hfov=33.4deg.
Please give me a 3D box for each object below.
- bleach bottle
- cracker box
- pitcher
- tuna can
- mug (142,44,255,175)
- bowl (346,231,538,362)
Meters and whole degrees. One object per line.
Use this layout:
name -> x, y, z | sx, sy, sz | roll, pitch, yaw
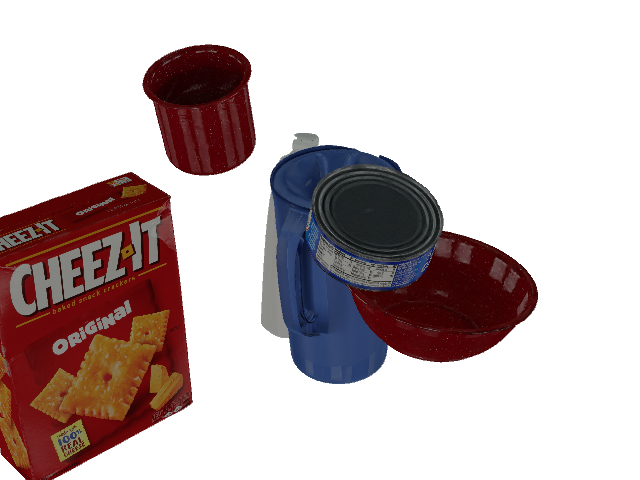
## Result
bleach bottle -> -0.019, -0.008, 1.323 | 0.102, 0.251, 0.068 | -8, 22, -33
cracker box -> -0.194, 0.073, 0.878 | 0.163, 0.214, 0.072 | -24, 36, -35
pitcher -> 0.013, 0.036, 1.122 | 0.149, 0.243, 0.145 | -11, 35, -14
tuna can -> 0.034, -0.008, 0.688 | 0.086, 0.086, 0.034 | 0, -43, -13
mug -> -0.104, -0.119, 0.938 | 0.093, 0.081, 0.117 | -15, 44, -8
bowl -> 0.093, 0.051, 0.873 | 0.162, 0.055, 0.162 | 5, 28, -3
